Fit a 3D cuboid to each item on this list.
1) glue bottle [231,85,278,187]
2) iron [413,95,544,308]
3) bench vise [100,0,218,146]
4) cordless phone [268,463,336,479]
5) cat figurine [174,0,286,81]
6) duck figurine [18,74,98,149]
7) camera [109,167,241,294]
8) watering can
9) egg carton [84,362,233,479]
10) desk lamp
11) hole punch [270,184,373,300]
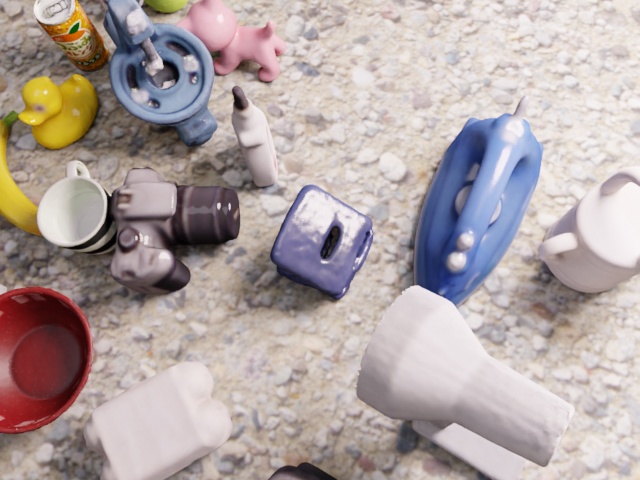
[{"bbox_3d":[-0.079,-0.126,0.661,0.037,0.173,0.078,-13,73,0],"label":"glue bottle"},{"bbox_3d":[0.173,-0.031,0.636,0.118,0.141,0.258,22,76,9],"label":"iron"},{"bbox_3d":[-0.218,-0.224,0.673,0.207,0.220,0.121,36,79,12],"label":"bench vise"},{"bbox_3d":[0.000,0.279,0.532,0.147,0.185,0.094,23,76,10],"label":"cordless phone"},{"bbox_3d":[-0.114,-0.266,0.732,0.127,0.118,0.067,6,74,5],"label":"cat figurine"},{"bbox_3d":[-0.342,-0.178,0.736,0.077,0.086,0.105,33,78,12],"label":"duck figurine"},{"bbox_3d":[-0.167,-0.016,0.671,0.136,0.101,0.143,-1,74,3],"label":"camera"},{"bbox_3d":[0.319,-0.017,0.597,0.173,0.194,0.101,-37,75,-7],"label":"watering can"},{"bbox_3d":[-0.176,0.203,0.624,0.150,0.069,0.107,-30,74,-5],"label":"egg carton"},{"bbox_3d":[0.139,0.147,0.549,0.203,0.213,0.118,30,78,11],"label":"desk lamp"},{"bbox_3d":[0.006,0.002,0.662,0.101,0.091,0.109,23,76,9],"label":"hole punch"}]
